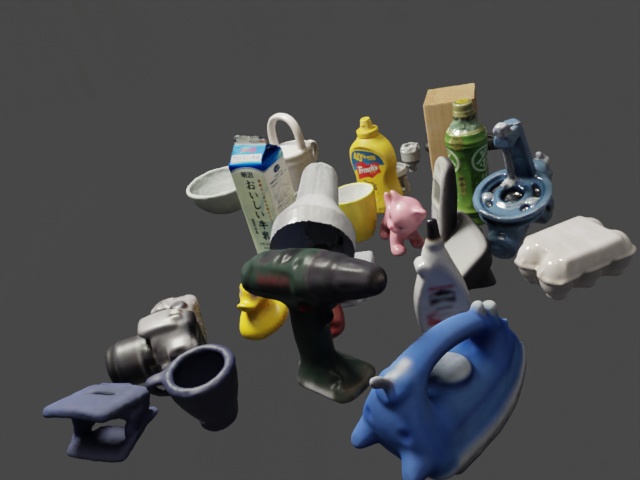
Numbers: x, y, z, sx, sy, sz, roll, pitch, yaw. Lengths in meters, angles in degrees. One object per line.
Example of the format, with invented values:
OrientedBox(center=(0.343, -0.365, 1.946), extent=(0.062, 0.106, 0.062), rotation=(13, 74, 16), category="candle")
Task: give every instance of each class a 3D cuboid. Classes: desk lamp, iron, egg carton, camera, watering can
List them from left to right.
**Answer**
OrientedBox(center=(-0.241, 0.150, 0.845), extent=(0.137, 0.101, 0.143), rotation=(-17, 29, -4), category="camera")
OrientedBox(center=(-0.067, -0.179, 1.247), extent=(0.100, 0.194, 0.173), rotation=(-1, 32, 23), category="watering can")
OrientedBox(center=(0.008, 0.003, 0.873), extent=(0.117, 0.214, 0.203), rotation=(-7, 30, 13), category="desk lamp")
OrientedBox(center=(0.148, 0.142, 0.641), extent=(0.259, 0.142, 0.118), rotation=(-33, 34, -30), category="iron")
OrientedBox(center=(0.365, 0.023, 0.826), extent=(0.150, 0.069, 0.107), rotation=(-21, 30, -12), category="egg carton")

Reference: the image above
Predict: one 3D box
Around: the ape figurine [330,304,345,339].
OrientedBox(center=(-0.001, 0.101, 0.831), extent=(0.077, 0.092, 0.076), rotation=(16, 41, 43), category="ape figurine")

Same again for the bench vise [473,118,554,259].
OrientedBox(center=(0.310, -0.106, 0.923), extent=(0.121, 0.220, 0.208), rotation=(-1, 32, 23), category="bench vise")

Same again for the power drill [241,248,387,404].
OrientedBox(center=(0.003, 0.098, 0.715), extent=(0.228, 0.209, 0.076), rotation=(12, 39, 39), category="power drill")

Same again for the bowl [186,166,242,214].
OrientedBox(center=(-0.215, -0.106, 1.310), extent=(0.167, 0.075, 0.167), rotation=(-11, 29, 6), category="bowl")

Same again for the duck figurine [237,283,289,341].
OrientedBox(center=(-0.095, 0.093, 0.894), extent=(0.077, 0.086, 0.105), rotation=(1, 33, 26), category="duck figurine")

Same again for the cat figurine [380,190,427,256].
OrientedBox(center=(0.140, -0.042, 0.991), extent=(0.067, 0.118, 0.127), rotation=(-19, 29, -8), category="cat figurine")

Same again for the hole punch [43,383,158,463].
OrientedBox(center=(-0.285, 0.222, 0.748), extent=(0.108, 0.091, 0.101), rotation=(-3, 31, 20), category="hole punch")

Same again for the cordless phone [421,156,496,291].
OrientedBox(center=(0.199, -0.022, 0.860), extent=(0.094, 0.185, 0.147), rotation=(-16, 29, -2), category="cordless phone")

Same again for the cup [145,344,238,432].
OrientedBox(center=(-0.153, 0.198, 0.727), extent=(0.117, 0.095, 0.091), rotation=(-13, 29, 3), category="cup")

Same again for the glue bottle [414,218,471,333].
OrientedBox(center=(0.159, 0.047, 0.771), extent=(0.078, 0.173, 0.037), rotation=(-13, 29, 3), category="glue bottle")
